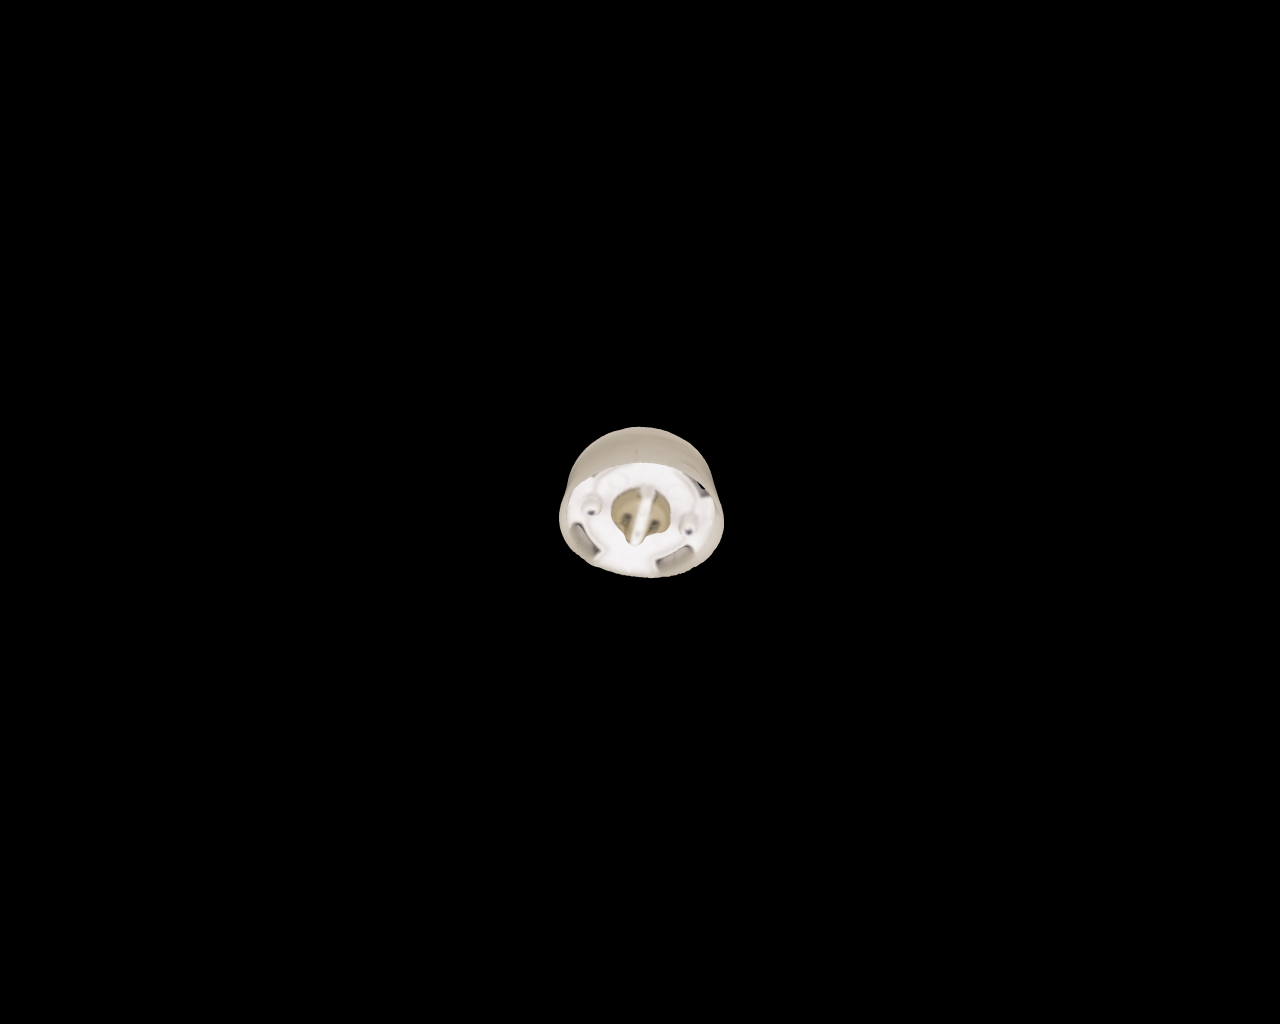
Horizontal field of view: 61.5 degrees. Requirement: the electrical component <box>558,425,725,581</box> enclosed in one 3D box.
[{"bbox_3d":[0.001,-0.003,0.650,0.099,0.099,0.064,0,32,0],"label":"electrical component"}]
